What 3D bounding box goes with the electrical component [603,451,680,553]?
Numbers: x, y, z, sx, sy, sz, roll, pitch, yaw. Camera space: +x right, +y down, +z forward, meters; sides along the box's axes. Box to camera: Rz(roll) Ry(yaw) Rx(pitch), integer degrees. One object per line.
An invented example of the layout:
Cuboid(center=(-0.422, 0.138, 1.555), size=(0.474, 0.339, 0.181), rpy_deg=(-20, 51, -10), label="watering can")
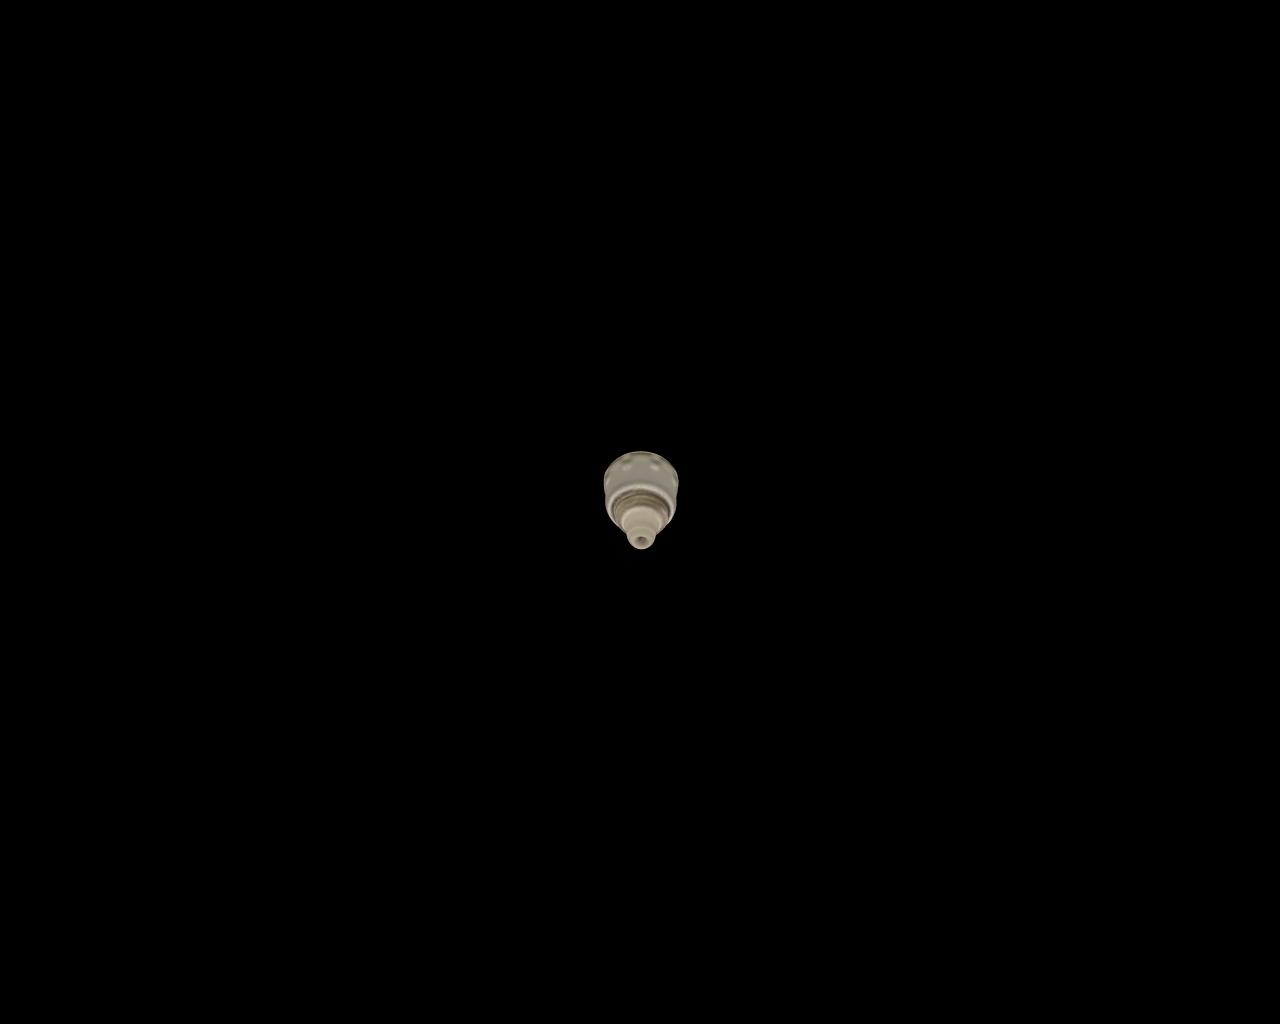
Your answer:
Cuboid(center=(0.001, -0.003, 0.650), size=(0.048, 0.048, 0.062), rpy_deg=(0, 42, 0), label="electrical component")
